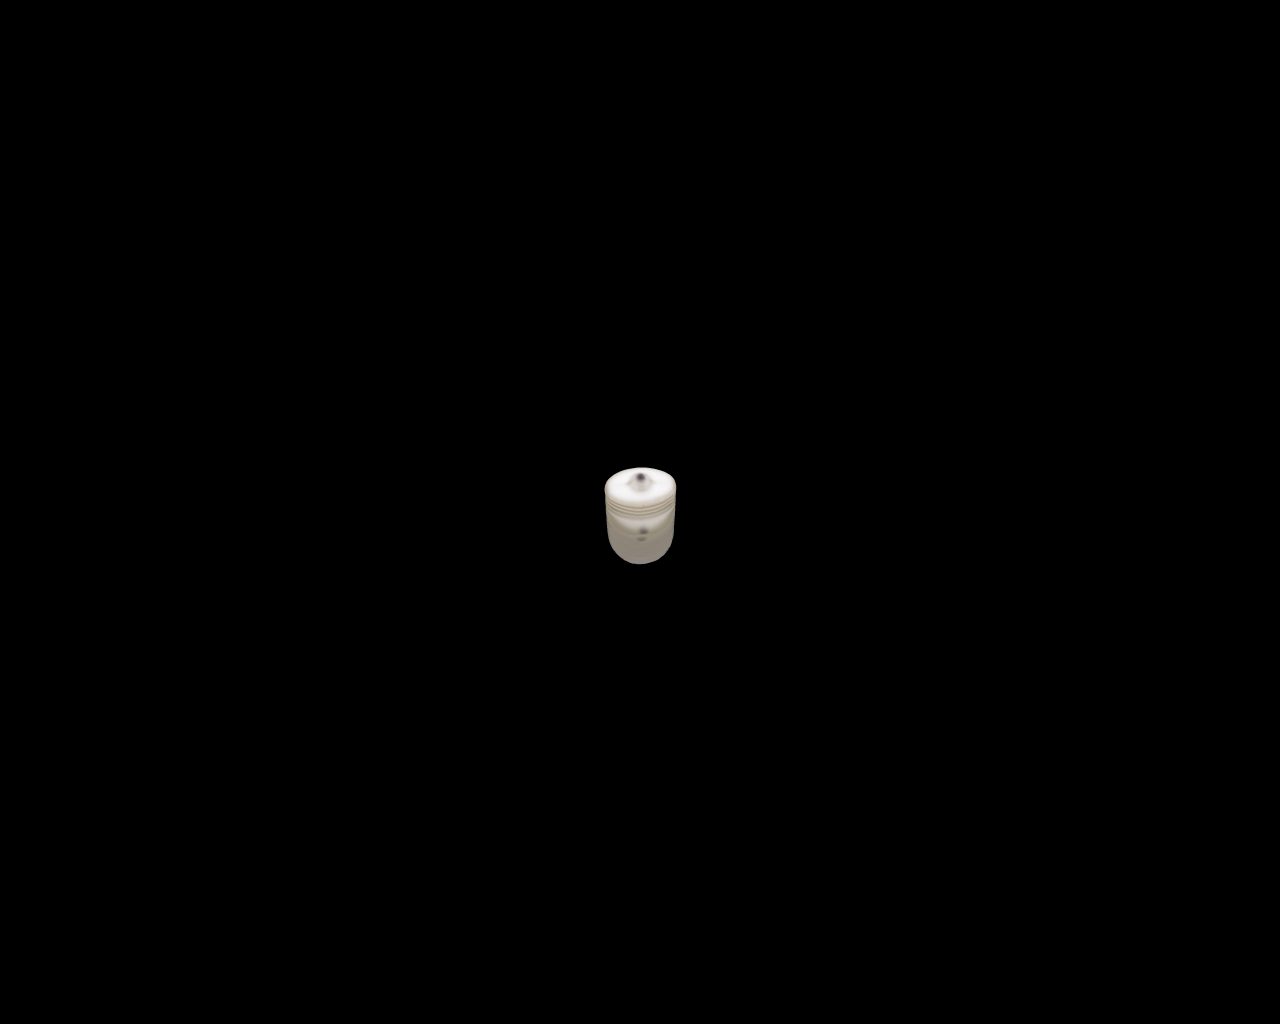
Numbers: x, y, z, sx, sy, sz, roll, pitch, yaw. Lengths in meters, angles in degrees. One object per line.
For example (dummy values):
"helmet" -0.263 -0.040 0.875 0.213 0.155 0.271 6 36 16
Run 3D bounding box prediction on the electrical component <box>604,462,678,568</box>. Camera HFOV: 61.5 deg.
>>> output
"electrical component" 0.001 -0.003 0.650 0.043 0.043 0.080 0 -28 0
